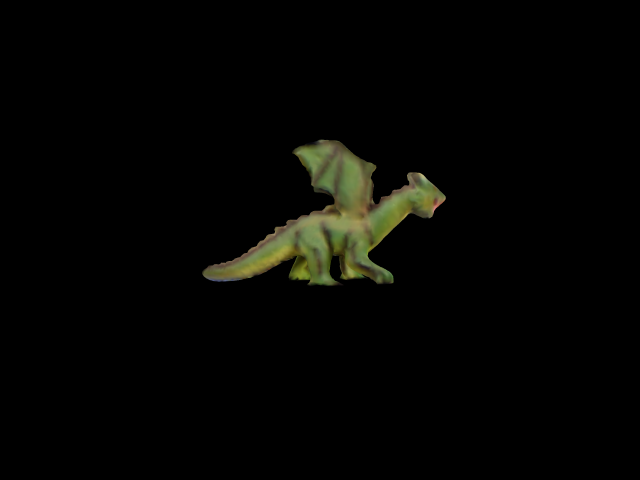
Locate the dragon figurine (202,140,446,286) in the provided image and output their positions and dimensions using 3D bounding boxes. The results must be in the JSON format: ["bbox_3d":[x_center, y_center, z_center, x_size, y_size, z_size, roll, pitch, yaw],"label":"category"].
[{"bbox_3d":[0.003,-0.043,0.850,0.410,0.242,0.122,0,4,2],"label":"dragon figurine"}]
